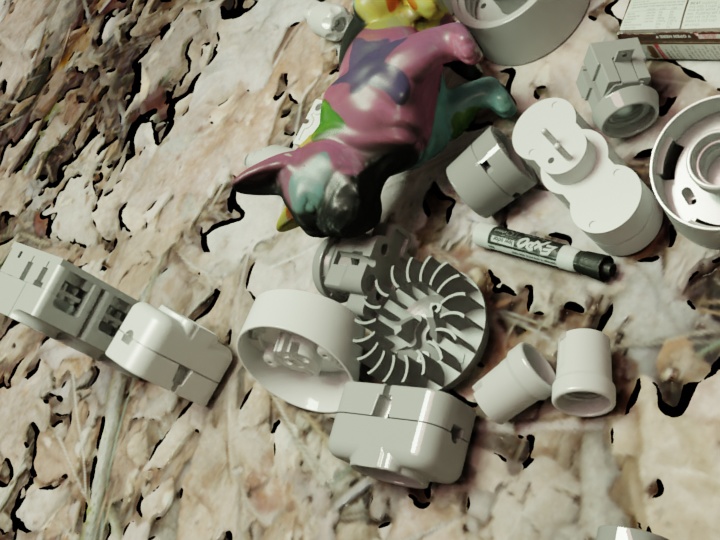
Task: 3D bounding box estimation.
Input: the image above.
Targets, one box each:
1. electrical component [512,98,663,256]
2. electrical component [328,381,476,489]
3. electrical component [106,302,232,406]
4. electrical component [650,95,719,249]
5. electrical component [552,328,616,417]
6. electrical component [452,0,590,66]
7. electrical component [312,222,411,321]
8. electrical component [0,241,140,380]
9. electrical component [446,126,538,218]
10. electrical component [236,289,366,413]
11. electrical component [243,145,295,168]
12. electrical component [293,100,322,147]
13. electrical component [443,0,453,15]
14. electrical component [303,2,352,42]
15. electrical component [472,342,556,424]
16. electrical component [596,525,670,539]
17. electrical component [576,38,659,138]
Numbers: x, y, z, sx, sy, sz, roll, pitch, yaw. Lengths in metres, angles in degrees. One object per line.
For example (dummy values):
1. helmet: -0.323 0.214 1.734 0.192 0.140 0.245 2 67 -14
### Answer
1. electrical component: 0.150 -0.075 0.753 0.052 0.074 0.138 -42 45 13
2. electrical component: 0.028 0.117 0.757 0.095 0.054 0.059 0 66 41
3. electrical component: -0.159 0.069 0.916 0.054 0.095 0.059 24 82 46
4. electrical component: 0.239 -0.063 0.695 0.099 0.064 0.099 -9 73 31
5. electrical component: 0.146 0.066 0.698 0.040 0.040 0.046 -16 50 33
6. electrical component: 0.125 -0.228 0.874 0.108 0.060 0.108 -21 54 31
7. electrical component: 0.000 0.000 0.849 0.057 0.058 0.078 8 71 40
8. electrical component: -0.245 0.042 0.966 0.089 0.150 0.061 15 75 44
9. electrical component: 0.098 -0.072 0.810 0.047 0.055 0.055 -39 46 21
10. electrical component: -0.044 0.060 0.825 0.099 0.099 0.064 -8 55 37
11. electrical component: -0.080 -0.095 0.985 0.078 0.040 0.040 19 79 45
12. electrical component: -0.019 -0.113 0.933 0.048 0.055 0.066 18 78 45
13. electrical component: 0.046 -0.239 0.956 0.056 0.050 0.089 30 86 46
14. electrical component: -0.035 -0.242 1.039 0.061 0.035 0.035 32 88 48
15. electrical component: 0.104 0.077 0.727 0.046 0.040 0.040 -41 46 22
16. electrical component: 0.166 0.189 0.604 0.079 0.044 0.077 -2 64 40
17. electrical component: 0.185 -0.129 0.770 0.048 0.066 0.055 -9 61 -8
